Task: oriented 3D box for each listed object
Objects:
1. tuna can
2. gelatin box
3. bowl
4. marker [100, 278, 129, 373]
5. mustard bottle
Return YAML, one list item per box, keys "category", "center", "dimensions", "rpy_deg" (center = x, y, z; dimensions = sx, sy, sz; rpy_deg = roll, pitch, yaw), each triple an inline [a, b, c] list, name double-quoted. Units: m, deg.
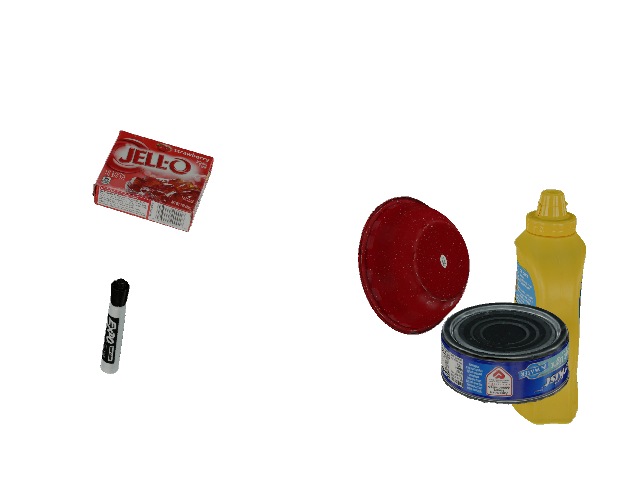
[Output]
- category: "tuna can"
  center: [0.123, 0.073, 0.715]
  dimensions: [0.086, 0.034, 0.086]
  rpy_deg: [-3, 22, 1]
- category: "gelatin box"
  center: [-0.147, -0.054, 0.942]
  dimensions: [0.089, 0.073, 0.030]
  rpy_deg: [17, -43, -2]
- category: "bowl"
  center: [0.120, 0.026, 1.218]
  dimensions: [0.161, 0.162, 0.055]
  rpy_deg: [0, -7, -41]
- category: "marker"
  center: [-0.212, 0.088, 1.104]
  dimensions: [0.020, 0.121, 0.020]
  rpy_deg: [10, 35, -7]
- category: "mustard bottle"
  center: [0.191, 0.051, 0.903]
  dimensions: [0.058, 0.192, 0.096]
  rpy_deg: [-1, 17, 2]
